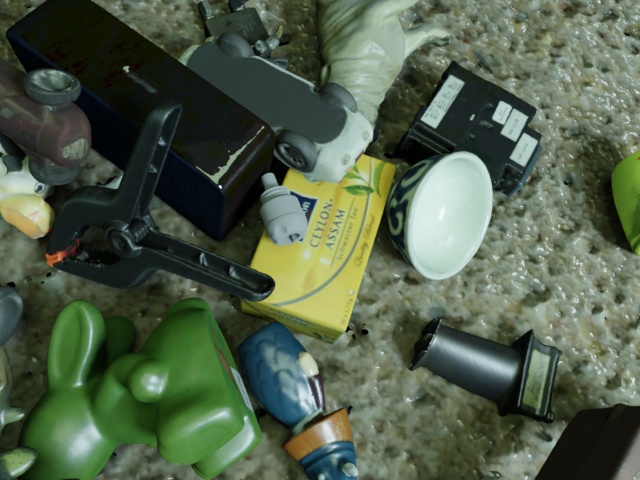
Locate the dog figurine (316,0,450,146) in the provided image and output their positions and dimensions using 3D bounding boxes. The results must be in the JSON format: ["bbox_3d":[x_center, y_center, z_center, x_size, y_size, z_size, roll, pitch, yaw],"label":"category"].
[{"bbox_3d":[0.020,-0.193,0.569,0.190,0.121,0.173,-50,48,-4],"label":"dog figurine"}]

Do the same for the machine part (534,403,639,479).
[{"bbox_3d":[0.258,0.247,0.411,0.201,0.087,0.201,-41,90,-27],"label":"machine part"}]

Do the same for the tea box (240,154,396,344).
[{"bbox_3d":[-0.001,-0.002,0.499,0.098,0.068,0.169,18,68,-1],"label":"tea box"}]

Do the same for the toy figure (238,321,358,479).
[{"bbox_3d":[-0.012,0.142,0.445,0.058,0.064,0.154,-23,73,-34],"label":"toy figure"}]

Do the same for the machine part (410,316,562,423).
[{"bbox_3d":[0.154,0.113,0.495,0.139,0.039,0.084,17,76,-3],"label":"machine part"}]

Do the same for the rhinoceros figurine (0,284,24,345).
[{"bbox_3d":[-0.301,0.118,0.412,0.112,0.073,0.190,22,65,-11],"label":"rhinoceros figurine"}]

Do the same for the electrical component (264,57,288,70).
[{"bbox_3d":[-0.073,-0.131,0.550,0.075,0.047,0.119,8,67,-5],"label":"electrical component"}]

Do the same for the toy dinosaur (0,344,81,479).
[{"bbox_3d":[-0.138,0.264,0.241,0.198,0.105,0.471,-3,57,-23],"label":"toy dinosaur"}]

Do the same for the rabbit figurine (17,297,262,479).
[{"bbox_3d":[-0.152,0.120,0.405,0.170,0.121,0.159,-24,69,-7],"label":"rabbit figurine"}]

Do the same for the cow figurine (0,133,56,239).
[{"bbox_3d":[-0.300,-0.067,0.484,0.167,0.068,0.098,25,57,0],"label":"cow figurine"}]

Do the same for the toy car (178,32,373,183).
[{"bbox_3d":[-0.048,-0.122,0.484,0.202,0.056,0.073,31,74,18],"label":"toy car"}]

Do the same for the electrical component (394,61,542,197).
[{"bbox_3d":[0.164,-0.106,0.569,0.134,0.058,0.115,34,70,5],"label":"electrical component"}]

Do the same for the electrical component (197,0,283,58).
[{"bbox_3d":[-0.085,-0.231,0.587,0.078,0.045,0.102,-14,72,-15],"label":"electrical component"}]

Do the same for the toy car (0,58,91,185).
[{"bbox_3d":[-0.270,-0.120,0.430,0.202,0.089,0.053,31,43,8],"label":"toy car"}]

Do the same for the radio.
[{"bbox_3d":[-0.152,-0.104,0.482,0.230,0.131,0.073,37,68,7],"label":"radio"}]
